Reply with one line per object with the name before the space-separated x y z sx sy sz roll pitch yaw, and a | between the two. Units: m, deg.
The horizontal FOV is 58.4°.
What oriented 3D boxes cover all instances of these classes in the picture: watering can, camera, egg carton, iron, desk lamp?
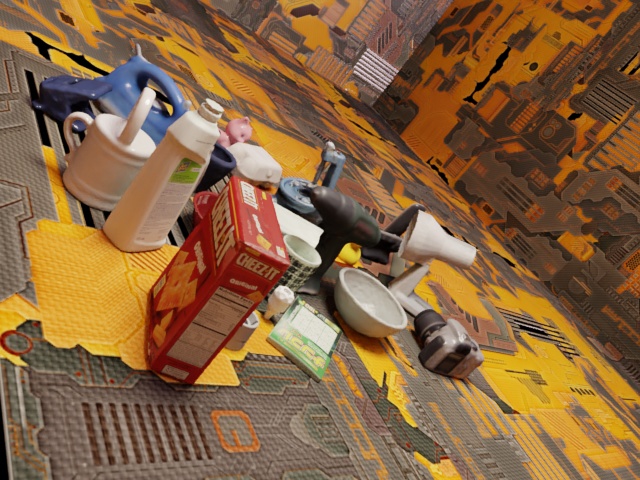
watering can | -0.297 -0.146 0.881 0.174 0.194 0.100 20 27 -42
camera | 0.275 0.215 1.248 0.144 0.100 0.136 24 25 -36
egg carton | -0.160 -0.175 1.361 0.107 0.069 0.151 47 21 19
iron | -0.330 -0.271 1.165 0.258 0.141 0.119 43 20 9
desk lamp | 0.254 0.061 1.370 0.203 0.213 0.118 37 20 -6

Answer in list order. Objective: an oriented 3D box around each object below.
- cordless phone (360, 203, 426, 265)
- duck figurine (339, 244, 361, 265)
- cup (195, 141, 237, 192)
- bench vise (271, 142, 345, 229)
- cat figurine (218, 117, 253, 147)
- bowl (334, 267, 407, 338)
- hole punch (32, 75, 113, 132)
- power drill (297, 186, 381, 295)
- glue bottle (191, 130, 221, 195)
cordless phone | 0.179 -0.037 1.490 0.148 0.185 0.094 15 31 -48
duck figurine | 0.082 0.000 1.386 0.078 0.086 0.104 34 21 -15
cup | -0.235 -0.144 1.128 0.118 0.095 0.091 12 33 -51
bench vise | 0.001 -0.111 1.286 0.208 0.219 0.121 15 31 -49
cat figurine | -0.218 -0.255 1.359 0.128 0.117 0.067 20 28 -43
bowl | 0.086 0.135 1.126 0.168 0.074 0.167 34 21 -14
hole punch | -0.441 -0.261 1.025 0.101 0.091 0.108 34 21 -15
power drill | 0.010 0.004 1.077 0.230 0.208 0.075 12 33 -51
glue bottle | -0.221 -0.121 0.991 0.037 0.173 0.078 38 20 -3
